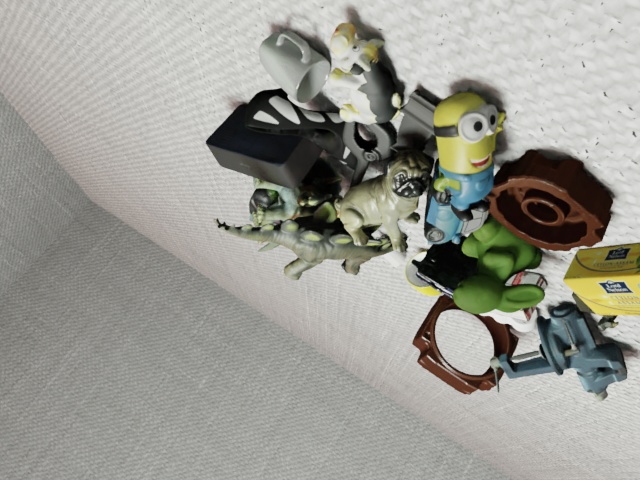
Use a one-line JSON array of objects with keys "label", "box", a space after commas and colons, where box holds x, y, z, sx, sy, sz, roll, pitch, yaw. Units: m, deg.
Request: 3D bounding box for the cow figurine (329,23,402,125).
[{"label": "cow figurine", "box": [0.069, -0.239, 0.793, 0.098, 0.068, 0.167, 20, 159, 24]}]

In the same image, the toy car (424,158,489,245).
[{"label": "toy car", "box": [0.232, -0.064, 0.901, 0.103, 0.109, 0.161, 9, 140, 4]}]

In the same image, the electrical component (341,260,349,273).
[{"label": "electrical component", "box": [0.079, 0.024, 1.303, 0.048, 0.119, 0.074, 13, 153, 46]}]

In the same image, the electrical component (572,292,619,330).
[{"label": "electrical component", "box": [0.485, 0.113, 0.944, 0.078, 0.045, 0.102, 11, 148, 47]}]

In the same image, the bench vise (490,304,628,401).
[{"label": "bench vise", "box": [0.471, 0.240, 1.083, 0.241, 0.129, 0.223, -22, 117, 28]}]

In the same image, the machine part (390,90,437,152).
[{"label": "machine part", "box": [0.156, -0.175, 0.844, 0.084, 0.039, 0.139, 30, 159, 2]}]

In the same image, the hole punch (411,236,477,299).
[{"label": "hole punch", "box": [0.264, 0.055, 1.088, 0.142, 0.116, 0.092, 32, 168, 12]}]

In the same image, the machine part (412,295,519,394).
[{"label": "machine part", "box": [0.333, 0.230, 1.228, 0.201, 0.201, 0.087, 34, 158, 8]}]

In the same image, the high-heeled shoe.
[{"label": "high-heeled shoe", "box": [-0.021, -0.178, 0.968, 0.248, 0.145, 0.086, 48, 158, -25]}]

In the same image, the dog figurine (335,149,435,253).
[{"label": "dog figurine", "box": [0.102, -0.089, 0.920, 0.172, 0.121, 0.190, 8, 141, 11]}]

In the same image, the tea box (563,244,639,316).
[{"label": "tea box", "box": [0.474, 0.061, 0.811, 0.098, 0.068, 0.170, 40, 161, -13]}]

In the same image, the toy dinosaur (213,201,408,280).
[{"label": "toy dinosaur", "box": [-0.002, -0.003, 1.089, 0.471, 0.105, 0.198, -1, 155, -29]}]

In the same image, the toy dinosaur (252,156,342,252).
[{"label": "toy dinosaur", "box": [-0.055, -0.068, 1.218, 0.192, 0.131, 0.404, -4, 162, -9]}]

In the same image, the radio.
[{"label": "radio", "box": [-0.112, -0.196, 1.097, 0.230, 0.131, 0.073, 22, 156, 34]}]

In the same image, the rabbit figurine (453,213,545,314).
[{"label": "rabbit figurine", "box": [0.305, 0.066, 0.947, 0.159, 0.170, 0.121, 36, 161, 2]}]

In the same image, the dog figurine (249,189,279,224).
[{"label": "dog figurine", "box": [-0.065, -0.058, 1.383, 0.219, 0.108, 0.191, 30, 157, 5]}]

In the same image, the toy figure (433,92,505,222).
[{"label": "toy figure", "box": [0.204, -0.118, 0.766, 0.089, 0.082, 0.179, 16, 133, 32]}]

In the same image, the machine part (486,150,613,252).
[{"label": "machine part", "box": [0.336, -0.053, 0.797, 0.179, 0.056, 0.179, 31, 161, 12]}]

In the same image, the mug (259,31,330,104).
[{"label": "mug", "box": [-0.049, -0.289, 0.862, 0.107, 0.081, 0.109, 40, 167, 17]}]
